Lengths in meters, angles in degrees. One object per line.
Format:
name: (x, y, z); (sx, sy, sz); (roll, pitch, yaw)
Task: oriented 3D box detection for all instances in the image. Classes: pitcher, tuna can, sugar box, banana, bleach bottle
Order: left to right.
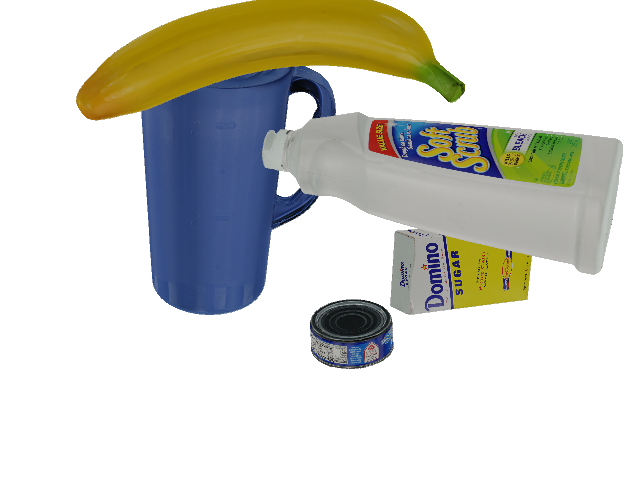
pitcher: (-0.086, -0.057, 0.961); (0.149, 0.243, 0.144); (29, 39, 34)
banana: (-0.027, -0.098, 0.552); (0.197, 0.037, 0.069); (-6, 44, -8)
tuna can: (0.032, 0.094, 1.093); (0.086, 0.034, 0.086); (-3, 26, 1)
bleach bottle: (0.077, -0.044, 0.749); (0.251, 0.068, 0.102); (9, 38, 17)
sugar box: (0.167, 0.031, 1.247); (0.175, 0.093, 0.048); (-6, 16, -32)
